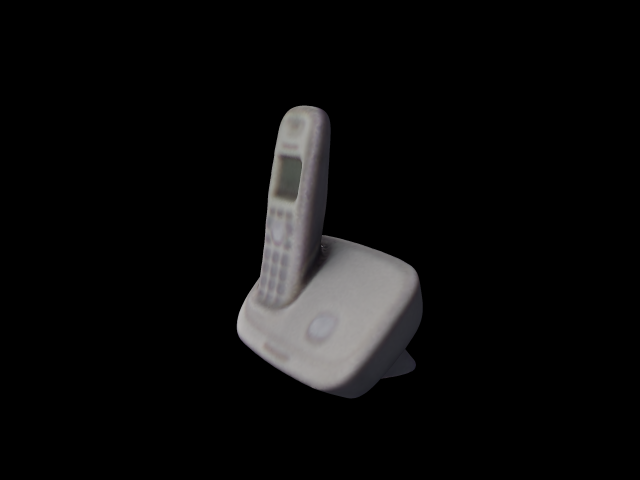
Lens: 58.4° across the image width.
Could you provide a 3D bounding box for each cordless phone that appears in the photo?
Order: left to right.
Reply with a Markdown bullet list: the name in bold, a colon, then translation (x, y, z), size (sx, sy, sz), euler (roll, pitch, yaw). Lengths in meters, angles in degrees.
- **cordless phone**: translation (0.004, 0.001, 0.400), size (0.094, 0.185, 0.147), euler (-11, 17, -37)
